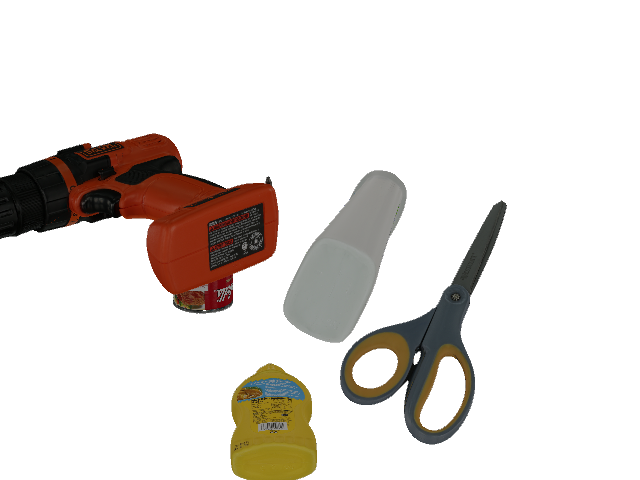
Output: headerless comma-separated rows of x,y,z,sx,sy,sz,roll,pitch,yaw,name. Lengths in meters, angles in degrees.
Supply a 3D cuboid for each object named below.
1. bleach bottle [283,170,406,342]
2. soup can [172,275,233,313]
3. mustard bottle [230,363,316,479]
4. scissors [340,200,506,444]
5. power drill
0.037,-0.002,1.037,0.068,0.103,0.250,26,26,3,bleach bottle
-0.131,0.022,1.190,0.068,0.102,0.068,2,18,-1,soup can
-0.057,0.204,1.258,0.096,0.058,0.191,-3,27,-3,mustard bottle
0.071,0.045,0.723,0.096,0.201,0.016,7,-38,8,scissors
-0.136,-0.022,0.748,0.184,0.057,0.188,-24,34,-39,power drill
